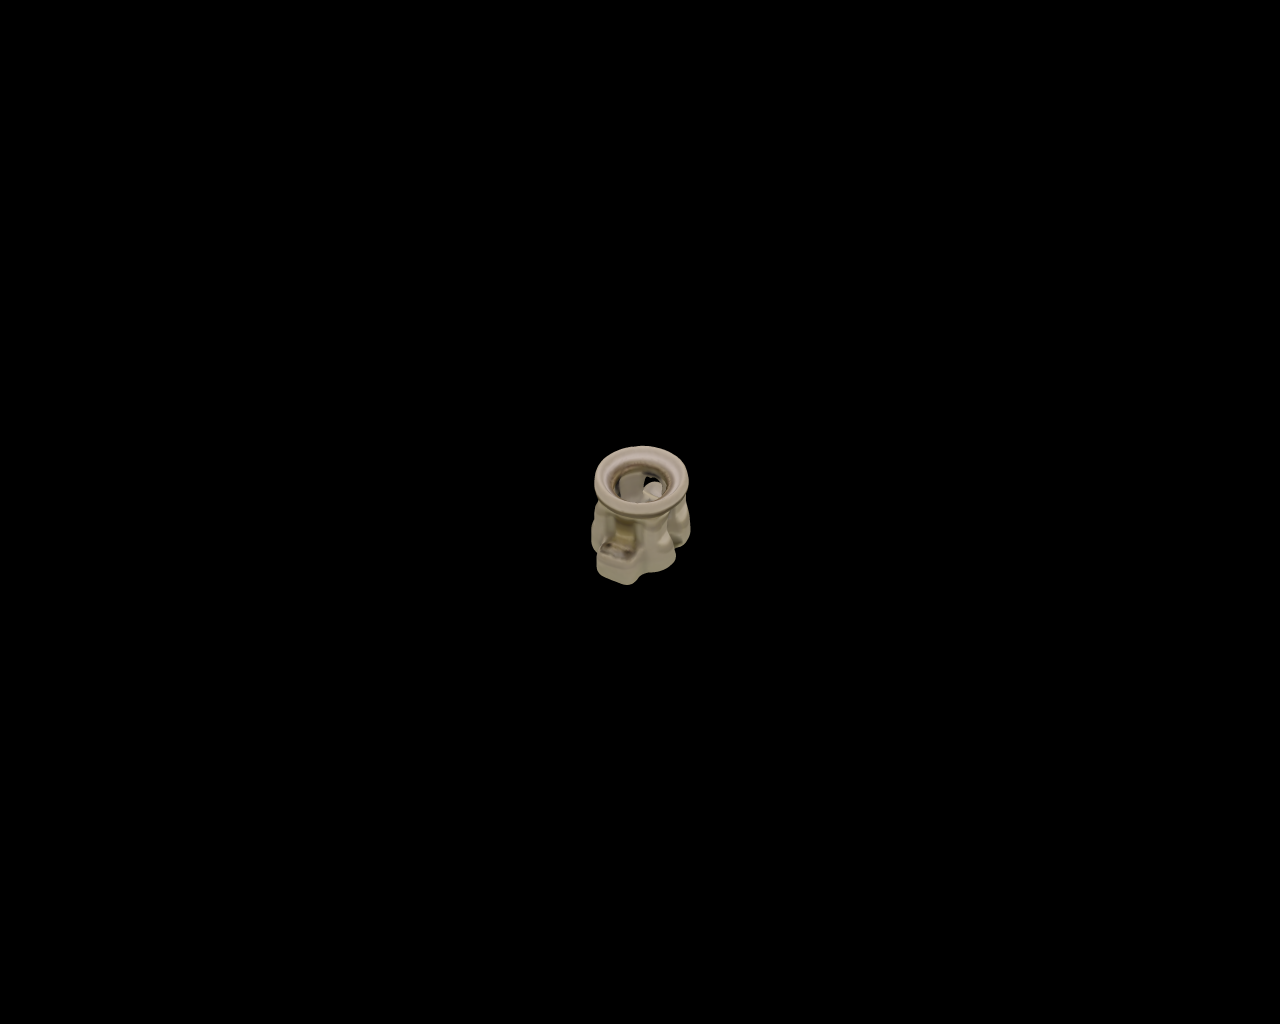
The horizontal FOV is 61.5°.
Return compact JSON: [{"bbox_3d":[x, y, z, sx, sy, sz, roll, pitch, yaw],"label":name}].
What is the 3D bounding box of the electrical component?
[{"bbox_3d":[0.001,-0.003,0.650,0.058,0.056,0.078,19,46,19],"label":"electrical component"}]
